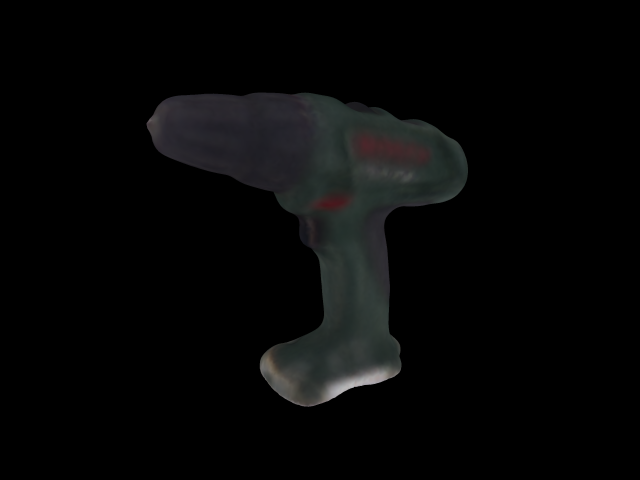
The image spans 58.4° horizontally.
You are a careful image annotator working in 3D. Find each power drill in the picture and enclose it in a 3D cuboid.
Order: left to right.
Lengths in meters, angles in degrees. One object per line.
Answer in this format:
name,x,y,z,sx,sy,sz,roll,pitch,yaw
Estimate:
power drill,0.004,0.001,0.400,0.230,0.208,0.075,-12,23,-31
